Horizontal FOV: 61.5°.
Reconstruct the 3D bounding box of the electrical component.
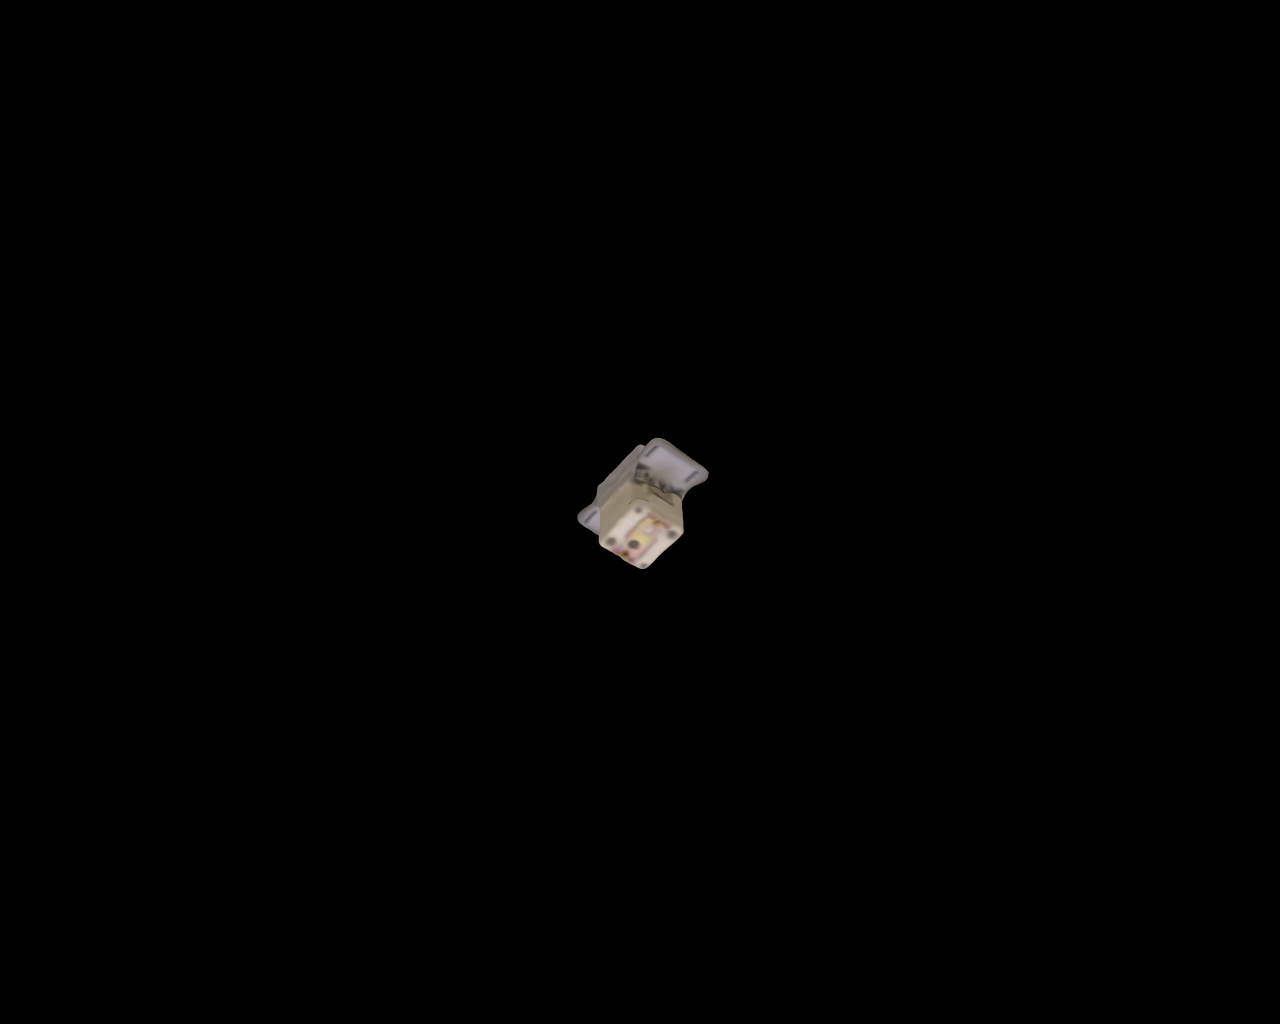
[{"bbox_3d":[0.001,-0.003,0.650,0.042,0.081,0.064,32,32,-22],"label":"electrical component"}]
